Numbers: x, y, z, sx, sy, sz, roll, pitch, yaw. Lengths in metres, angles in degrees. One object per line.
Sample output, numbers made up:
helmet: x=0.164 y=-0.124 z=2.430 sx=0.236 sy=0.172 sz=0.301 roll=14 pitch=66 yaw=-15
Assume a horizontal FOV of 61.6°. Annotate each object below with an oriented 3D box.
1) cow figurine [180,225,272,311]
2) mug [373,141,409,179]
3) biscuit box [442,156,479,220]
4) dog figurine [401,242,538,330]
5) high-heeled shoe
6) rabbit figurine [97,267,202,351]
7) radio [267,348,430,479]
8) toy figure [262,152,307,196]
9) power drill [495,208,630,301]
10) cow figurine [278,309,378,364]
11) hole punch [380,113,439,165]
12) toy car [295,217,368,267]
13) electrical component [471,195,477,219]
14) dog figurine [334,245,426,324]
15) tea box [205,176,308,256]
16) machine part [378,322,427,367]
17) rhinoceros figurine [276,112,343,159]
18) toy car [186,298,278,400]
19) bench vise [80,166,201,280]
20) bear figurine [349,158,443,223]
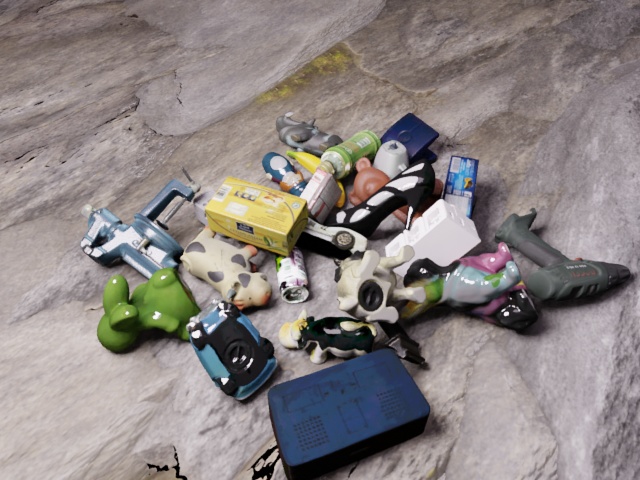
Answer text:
cow figurine: x=-0.173 y=0.062 z=0.996 sx=0.195 sy=0.085 sz=0.127 roll=27 pitch=46 yaw=19
mug: x=0.163 y=-0.156 z=1.187 sx=0.081 sy=0.107 sz=0.110 roll=-22 pitch=49 yaw=-18
biscuit box: x=0.278 y=-0.084 z=1.088 sx=0.059 sy=0.062 sz=0.203 roll=12 pitch=50 yaw=12
dog figurine: x=0.253 y=0.100 z=0.958 sx=0.219 sy=0.191 sz=0.108 roll=-21 pitch=26 yaw=20
high-heeled shoe: x=0.109 y=-0.084 z=1.056 sx=0.249 sy=0.086 sz=0.145 roll=1 pitch=72 yaw=41
rabbit figurine: x=-0.299 y=0.129 z=0.906 sx=0.170 sy=0.159 sz=0.121 roll=-32 pitch=64 yaw=-8
radio: x=0.038 y=0.262 z=0.823 sx=0.230 sy=0.073 sz=0.131 roll=-15 pitch=48 yaw=-16
toy figure: x=-0.074 y=-0.139 z=1.204 sx=0.064 sy=0.057 sz=0.155 roll=-50 pitch=58 yaw=9
power drill: x=0.456 y=0.031 z=1.037 sx=0.232 sy=0.086 sz=0.207 roll=-13 pitch=52 yaw=-31
cow figurine: x=0.010 y=0.160 z=0.899 sx=0.167 sy=0.098 sz=0.068 roll=7 pitch=54 yaw=6
hole punch: x=0.208 y=-0.226 z=1.267 sx=0.116 sy=0.092 sz=0.142 roll=-30 pitch=57 yaw=-21
toy car: x=-0.002 y=-0.003 z=1.065 sx=0.202 sy=0.073 sz=0.056 roll=19 pitch=54 yaw=16
electrical component: x=0.296 y=-0.078 z=1.155 sx=0.075 sy=0.047 sz=0.119 roll=13 pitch=48 yaw=11
dog figurine: x=0.061 y=0.078 z=0.928 sx=0.172 sy=0.121 sz=0.191 roll=-7 pitch=0 yaw=-33
tea box: x=-0.117 y=-0.047 z=1.010 sx=0.170 sy=0.068 sz=0.098 roll=20 pitch=54 yaw=14
machine part: x=0.127 y=0.159 z=0.925 sx=0.084 sy=0.039 sz=0.139 roll=24 pitch=21 yaw=-39
rhinoceros figurine: x=-0.029 y=-0.247 z=1.291 sx=0.191 sy=0.073 sz=0.112 roll=26 pitch=53 yaw=21
toy car: x=-0.155 y=0.174 z=0.875 sx=0.109 sy=0.161 sz=0.103 roll=-44 pitch=17 yaw=-27
bench vise: x=-0.335 y=-0.036 z=1.046 sx=0.224 sy=0.128 sz=0.240 roll=33 pitch=72 yaw=17
bear figurine: x=0.151 y=-0.098 z=1.113 sx=0.196 sy=0.120 sz=0.132 roll=20 pitch=12 yaw=11
